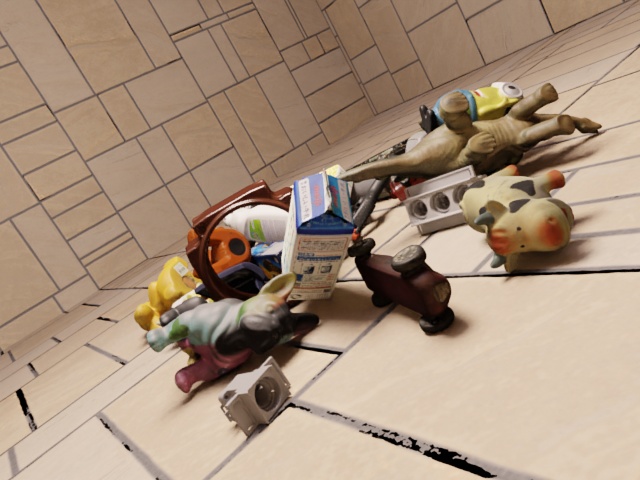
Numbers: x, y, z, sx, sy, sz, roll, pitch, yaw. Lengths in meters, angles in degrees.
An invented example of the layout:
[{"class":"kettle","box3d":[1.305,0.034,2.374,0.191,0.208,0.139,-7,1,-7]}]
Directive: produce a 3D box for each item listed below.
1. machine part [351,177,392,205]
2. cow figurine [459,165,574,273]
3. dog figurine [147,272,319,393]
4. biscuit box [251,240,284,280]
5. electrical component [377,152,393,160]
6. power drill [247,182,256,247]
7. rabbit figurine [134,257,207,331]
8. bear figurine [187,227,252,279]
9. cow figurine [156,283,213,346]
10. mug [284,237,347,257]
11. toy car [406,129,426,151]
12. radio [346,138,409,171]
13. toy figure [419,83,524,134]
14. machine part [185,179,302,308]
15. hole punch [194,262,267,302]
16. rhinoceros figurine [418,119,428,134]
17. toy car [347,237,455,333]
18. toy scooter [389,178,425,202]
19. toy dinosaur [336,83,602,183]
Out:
[{"class":"machine part","box3d":[0.111,-0.128,1.265,0.079,0.079,0.243,-39,18,-36]},{"class":"cow figurine","box3d":[0.225,-0.031,0.633,0.127,0.085,0.195,-24,15,-3]},{"class":"dog figurine","box3d":[-0.115,0.118,0.765,0.219,0.108,0.191,-24,10,5]},{"class":"biscuit box","box3d":[-0.098,0.043,1.101,0.059,0.062,0.203,-36,14,-27]},{"class":"electrical component","box3d":[0.176,-0.173,1.278,0.045,0.102,0.078,-90,21,-61]},{"class":"power drill","box3d":[-0.198,-0.014,1.331,0.207,0.086,0.232,-23,51,58]},{"class":"rabbit figurine","box3d":[-0.341,0.148,1.184,0.173,0.122,0.162,-40,18,22]},{"class":"bear figurine","box3d":[-0.225,0.048,1.120,0.132,0.120,0.196,-14,-11,-37]},{"class":"cow figurine","box3d":[-0.268,0.151,1.042,0.098,0.068,0.167,-33,9,12]},{"class":"mug","box3d":[-0.002,-0.003,0.969,0.109,0.107,0.081,-35,12,-8]},{"class":"toy car","box3d":[0.250,-0.201,1.202,0.162,0.102,0.109,-35,14,-13]},{"class":"radio","box3d":[0.163,-0.184,1.384,0.230,0.073,0.131,-23,14,23]},{"class":"toy figure","box3d":[0.269,-0.222,0.939,0.180,0.089,0.082,-14,56,-1]},{"class":"machine part","box3d":[-0.100,0.020,0.878,0.201,0.200,0.087,-29,15,-1]},{"class":"hole punch","box3d":[-0.158,0.092,0.997,0.142,0.092,0.116,-31,8,8]},{"class":"rhinoceros figurine","box3d":[0.265,-0.222,1.073,0.073,0.112,0.190,-34,11,1]},{"class":"toy car","box3d":[0.091,0.044,0.626,0.053,0.089,0.202,-32,11,-11]},{"class":"toy scooter","box3d":[0.190,-0.129,1.059,0.135,0.075,0.184,-33,-12,10]},{"class":"toy dinosaur","box3d":[0.221,-0.141,0.859,0.472,0.105,0.198,-8,-18,-7]}]
